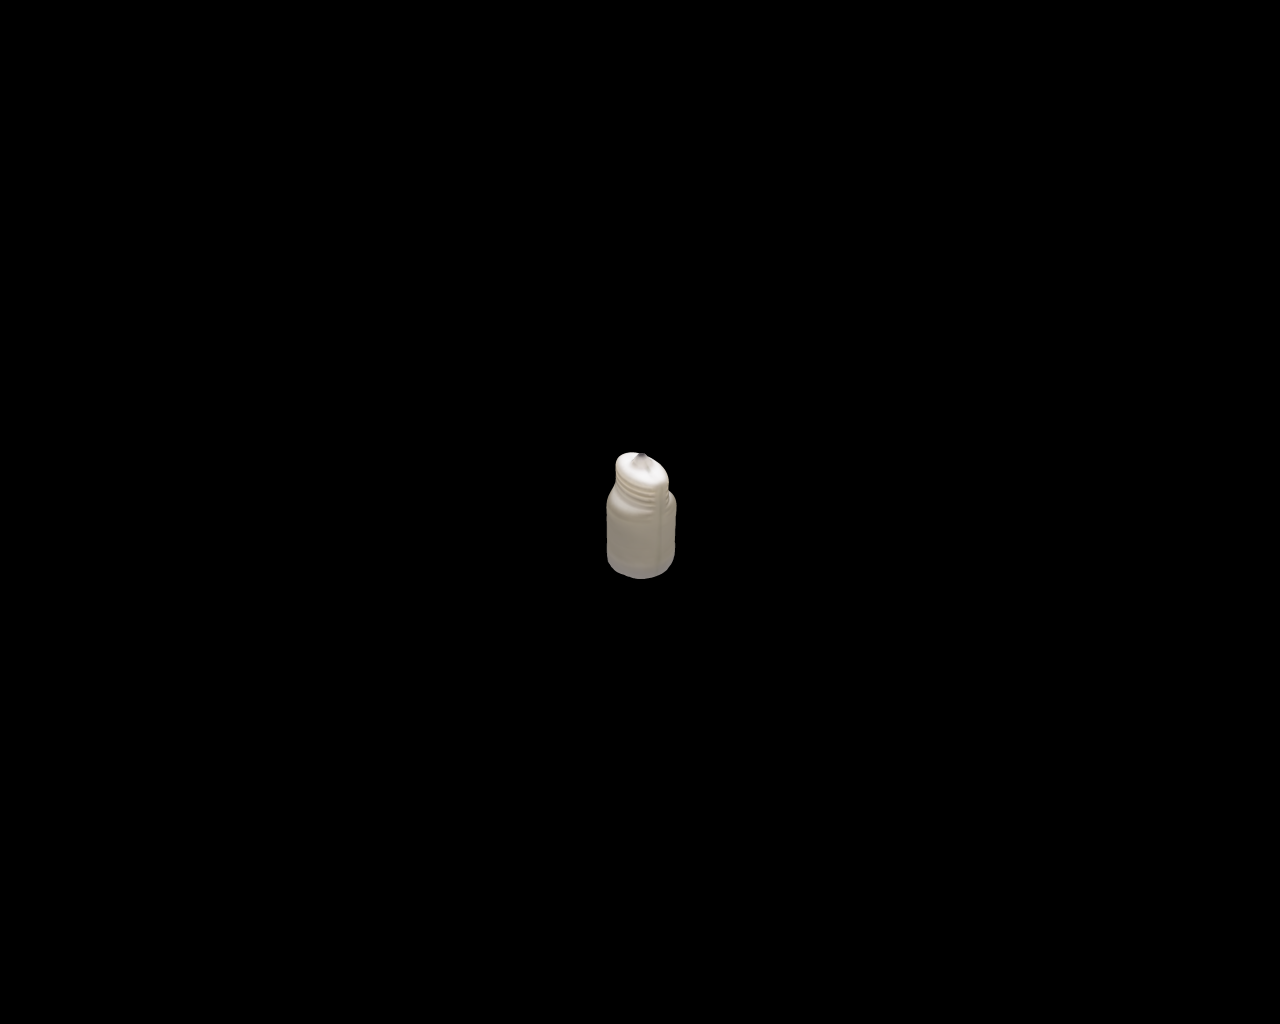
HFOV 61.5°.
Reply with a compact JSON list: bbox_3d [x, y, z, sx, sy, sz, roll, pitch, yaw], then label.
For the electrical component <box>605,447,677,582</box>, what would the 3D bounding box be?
[{"bbox_3d":[0.001,-0.003,0.650,0.043,0.080,0.043,0,36,0],"label":"electrical component"}]
